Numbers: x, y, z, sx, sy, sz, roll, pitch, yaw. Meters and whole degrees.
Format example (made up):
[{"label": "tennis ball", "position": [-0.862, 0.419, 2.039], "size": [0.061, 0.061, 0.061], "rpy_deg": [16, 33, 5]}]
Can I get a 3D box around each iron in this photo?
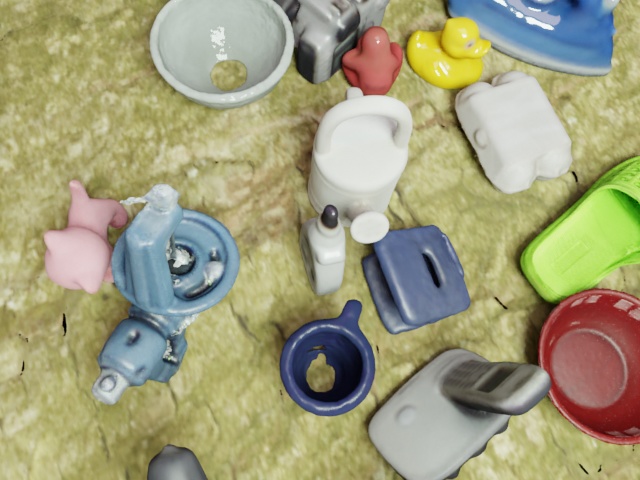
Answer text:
[{"label": "iron", "position": [0.283, -0.313, 0.720], "size": [0.258, 0.141, 0.119], "rpy_deg": [31, 73, 6]}]

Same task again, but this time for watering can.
[{"label": "watering can", "position": [0.044, -0.084, 0.601], "size": [0.101, 0.194, 0.173], "rpy_deg": [-24, 75, -11]}]

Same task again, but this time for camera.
[{"label": "camera", "position": [-0.004, -0.296, 0.715], "size": [0.136, 0.101, 0.143], "rpy_deg": [39, 74, 9]}]

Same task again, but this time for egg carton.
[{"label": "egg carton", "position": [0.231, -0.131, 0.695], "size": [0.107, 0.069, 0.150], "rpy_deg": [-21, 75, -10]}]

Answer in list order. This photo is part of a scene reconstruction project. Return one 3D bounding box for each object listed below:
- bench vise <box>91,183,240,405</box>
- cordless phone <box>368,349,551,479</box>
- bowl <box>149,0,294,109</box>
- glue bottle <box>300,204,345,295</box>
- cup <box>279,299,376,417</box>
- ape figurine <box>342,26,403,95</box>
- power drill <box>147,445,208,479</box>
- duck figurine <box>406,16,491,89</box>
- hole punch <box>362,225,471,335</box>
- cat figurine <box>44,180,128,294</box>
[{"label": "bench vise", "position": [-0.142, 0.049, 0.531], "size": [0.121, 0.220, 0.207], "rpy_deg": [7, 72, -1]}, {"label": "cordless phone", "position": [0.128, 0.163, 0.532], "size": [0.148, 0.185, 0.094], "rpy_deg": [-41, 79, -15]}, {"label": "bowl", "position": [-0.116, -0.223, 0.697], "size": [0.167, 0.075, 0.167], "rpy_deg": [1, 72, -4]}, {"label": "glue bottle", "position": [0.005, 0.002, 0.581], "size": [0.037, 0.173, 0.078], "rpy_deg": [-13, 73, -8]}, {"label": "cup", "position": [0.010, 0.120, 0.585], "size": [0.091, 0.095, 0.118], "rpy_deg": [23, 72, 4]}, {"label": "ape figurine", "position": [0.066, -0.225, 0.702], "size": [0.078, 0.092, 0.076], "rpy_deg": [4, 72, -2]}, {"label": "power drill", "position": [-0.087, 0.282, 0.466], "size": [0.075, 0.208, 0.229], "rpy_deg": [-14, 74, -8]}, {"label": "duck figurine", "position": [0.164, -0.245, 0.718], "size": [0.104, 0.086, 0.077], "rpy_deg": [22, 72, 3]}, {"label": "hole punch", "position": [0.108, 0.037, 0.621], "size": [0.101, 0.091, 0.108], "rpy_deg": [-18, 74, -9]}, {"label": "cat figurine", "position": [-0.247, 0.001, 0.593], "size": [0.067, 0.118, 0.128], "rpy_deg": [-4, 72, -5]}]
